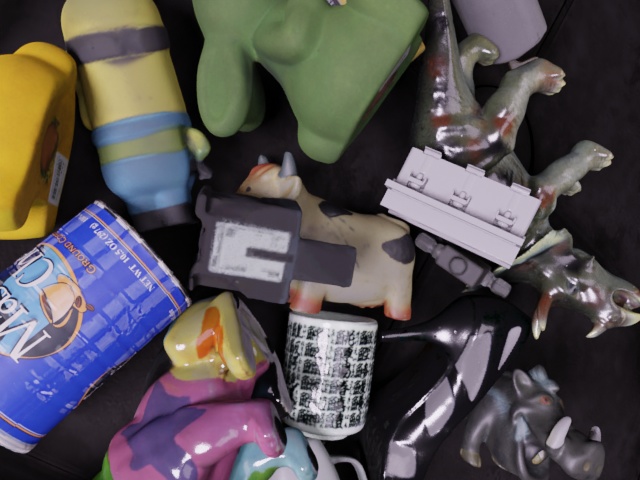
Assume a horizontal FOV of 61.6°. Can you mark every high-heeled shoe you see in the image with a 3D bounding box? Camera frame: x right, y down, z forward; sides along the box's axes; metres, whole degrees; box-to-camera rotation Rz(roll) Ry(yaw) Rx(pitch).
[{"bbox_3d":[0.118,0.169,0.511,0.145,0.086,0.248,-1,107,-11],"label":"high-heeled shoe"}]

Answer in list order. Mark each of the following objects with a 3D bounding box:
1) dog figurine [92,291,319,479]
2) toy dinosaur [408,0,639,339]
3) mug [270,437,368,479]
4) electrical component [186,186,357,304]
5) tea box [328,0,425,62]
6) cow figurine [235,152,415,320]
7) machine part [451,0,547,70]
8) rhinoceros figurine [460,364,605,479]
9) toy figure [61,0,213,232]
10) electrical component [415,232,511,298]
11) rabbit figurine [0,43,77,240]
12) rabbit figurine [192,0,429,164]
[{"bbox_3d":[-0.127,0.158,0.397,0.219,0.192,0.108,-26,144,-3],"label":"dog figurine"},{"bbox_3d":[0.167,-0.076,0.551,0.192,0.131,0.404,-44,99,-9],"label":"toy dinosaur"},{"bbox_3d":[-0.006,0.224,0.476,0.109,0.081,0.107,-14,88,-22],"label":"mug"},{"bbox_3d":[-0.035,0.005,0.399,0.119,0.048,0.074,6,103,-10],"label":"electrical component"},{"bbox_3d":[0.007,-0.213,0.487,0.098,0.068,0.169,-45,111,-21],"label":"tea box"},{"bbox_3d":[-0.001,-0.001,0.475,0.195,0.086,0.127,10,90,-27],"label":"cow figurine"},{"bbox_3d":[0.167,-0.268,0.547,0.243,0.079,0.079,47,69,-37],"label":"machine part"},{"bbox_3d":[0.182,0.165,0.520,0.073,0.190,0.112,28,96,-29],"label":"rhinoceros figurine"},{"bbox_3d":[-0.133,-0.095,0.401,0.082,0.089,0.180,-15,95,-34],"label":"toy figure"},{"bbox_3d":[0.134,0.023,0.500,0.021,0.094,0.063,-58,160,13],"label":"electrical component"},{"bbox_3d":[-0.250,-0.084,0.327,0.173,0.122,0.162,8,94,-9],"label":"rabbit figurine"},{"bbox_3d":[-0.027,-0.148,0.409,0.170,0.121,0.159,36,106,2],"label":"rabbit figurine"}]
